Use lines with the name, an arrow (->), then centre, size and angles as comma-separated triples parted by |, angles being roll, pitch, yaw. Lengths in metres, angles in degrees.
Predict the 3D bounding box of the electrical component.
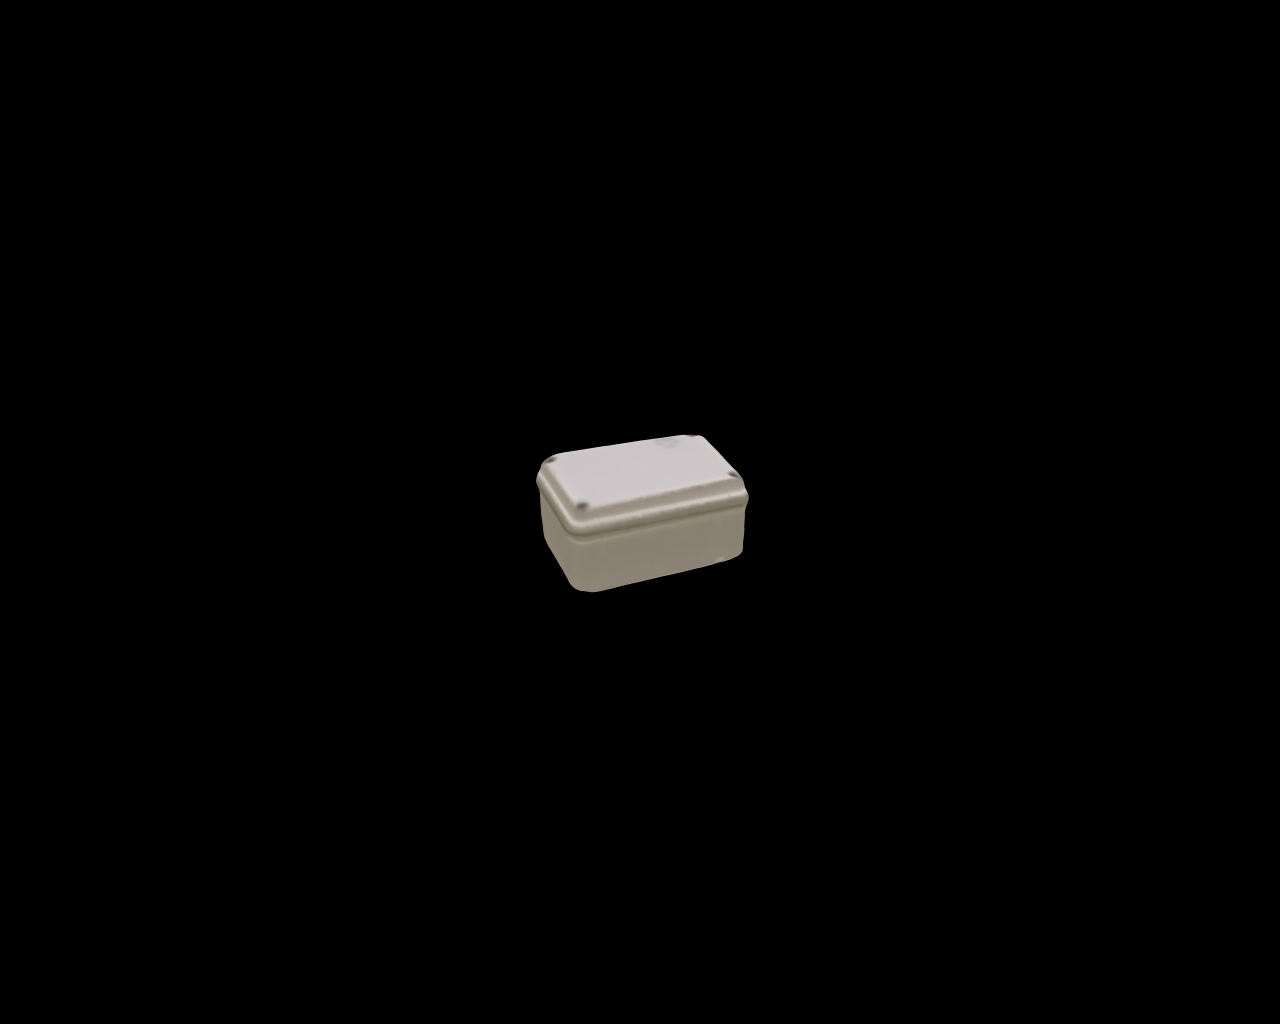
electrical component -> 0.001, -0.003, 0.650 | 0.113, 0.057, 0.078 | -11, 32, -18
